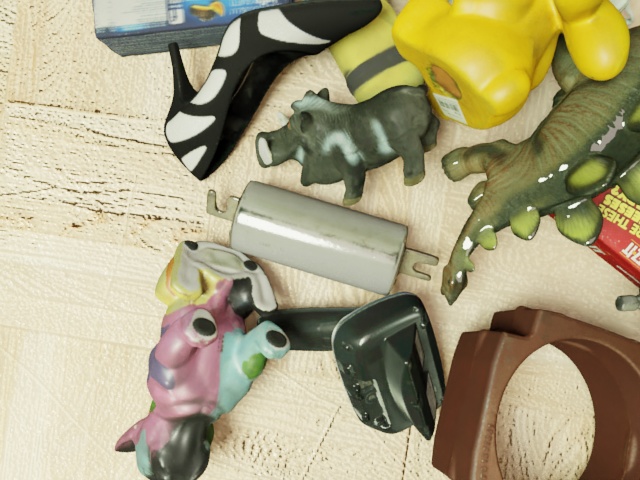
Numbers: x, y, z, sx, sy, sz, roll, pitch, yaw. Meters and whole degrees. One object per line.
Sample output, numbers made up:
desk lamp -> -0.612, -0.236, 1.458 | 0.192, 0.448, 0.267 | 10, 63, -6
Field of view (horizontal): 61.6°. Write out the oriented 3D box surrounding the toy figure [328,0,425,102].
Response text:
toy figure -> 0.039, -0.209, 0.542 | 0.089, 0.082, 0.180 | -40, 92, 11

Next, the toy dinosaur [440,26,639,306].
toy dinosaur -> 0.262, -0.122, 0.463 | 0.105, 0.199, 0.471 | 30, 101, -31

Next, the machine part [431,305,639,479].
machine part -> 0.217, 0.177, 0.504 | 0.201, 0.087, 0.201 | 19, 78, -11

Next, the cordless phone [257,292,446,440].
cordless phone -> 0.028, 0.128, 0.554 | 0.184, 0.089, 0.146 | -3, 123, 26

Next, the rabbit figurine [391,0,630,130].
rabbit figurine -> 0.169, -0.182, 0.441 | 0.173, 0.162, 0.121 | -41, 117, -5

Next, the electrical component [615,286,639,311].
electrical component -> 0.315, 0.071, 0.485 | 0.094, 0.021, 0.063 | -2, 91, -4

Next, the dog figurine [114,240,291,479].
dog figurine -> -0.134, 0.133, 0.547 | 0.108, 0.192, 0.219 | 16, 121, -32

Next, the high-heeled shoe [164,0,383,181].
high-heeled shoe -> -0.052, -0.138, 0.518 | 0.249, 0.086, 0.145 | -4, 109, 25

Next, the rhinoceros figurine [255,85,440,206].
rhinoceros figurine -> 0.021, -0.096, 0.522 | 0.190, 0.073, 0.112 | -7, 132, 35

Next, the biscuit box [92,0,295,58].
biscuit box -> -0.127, -0.238, 0.560 | 0.203, 0.063, 0.059 | -4, 90, 3

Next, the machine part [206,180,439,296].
machine part -> -0.001, -0.002, 0.549 | 0.243, 0.079, 0.079 | 16, 92, 3
